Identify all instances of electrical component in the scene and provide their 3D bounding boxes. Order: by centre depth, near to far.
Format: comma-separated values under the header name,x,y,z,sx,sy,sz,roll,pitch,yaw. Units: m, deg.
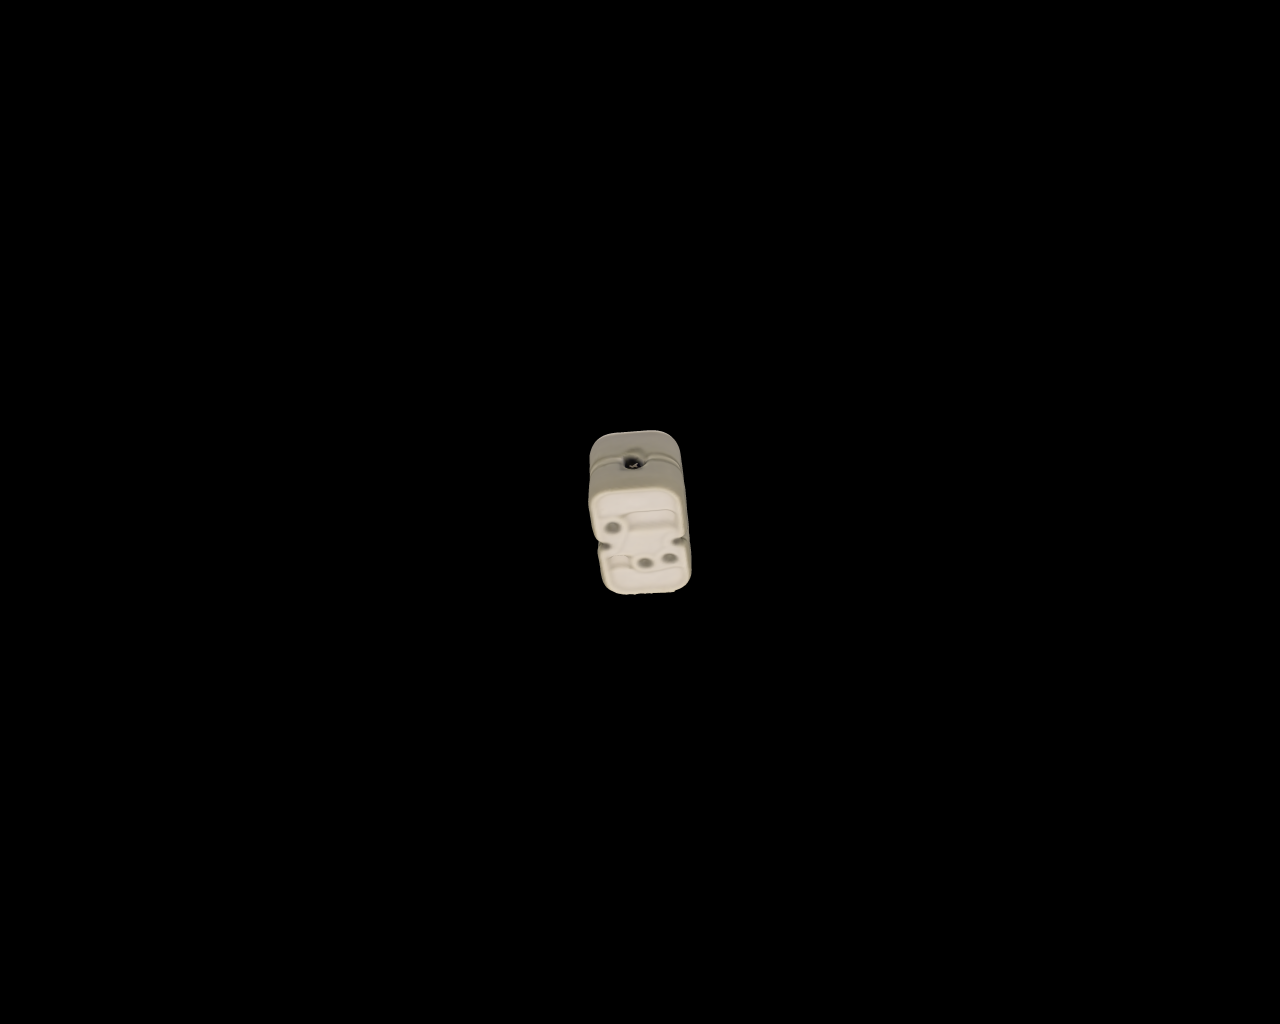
name,x,y,z,sx,sy,sz,roll,pitch,yaw
electrical component,0.001,-0.003,0.650,0.054,0.059,0.095,-4,-43,4
